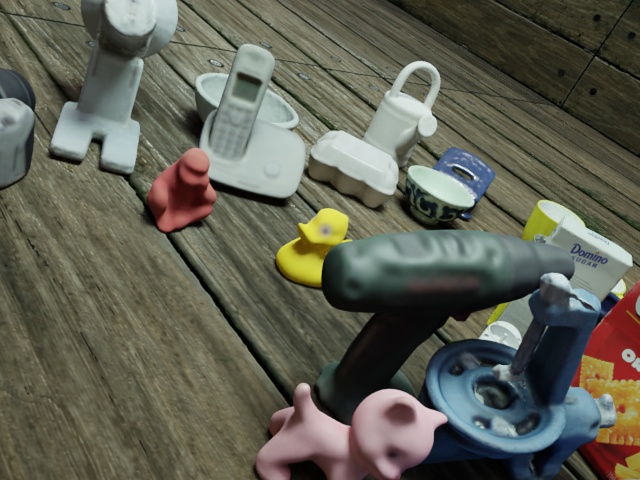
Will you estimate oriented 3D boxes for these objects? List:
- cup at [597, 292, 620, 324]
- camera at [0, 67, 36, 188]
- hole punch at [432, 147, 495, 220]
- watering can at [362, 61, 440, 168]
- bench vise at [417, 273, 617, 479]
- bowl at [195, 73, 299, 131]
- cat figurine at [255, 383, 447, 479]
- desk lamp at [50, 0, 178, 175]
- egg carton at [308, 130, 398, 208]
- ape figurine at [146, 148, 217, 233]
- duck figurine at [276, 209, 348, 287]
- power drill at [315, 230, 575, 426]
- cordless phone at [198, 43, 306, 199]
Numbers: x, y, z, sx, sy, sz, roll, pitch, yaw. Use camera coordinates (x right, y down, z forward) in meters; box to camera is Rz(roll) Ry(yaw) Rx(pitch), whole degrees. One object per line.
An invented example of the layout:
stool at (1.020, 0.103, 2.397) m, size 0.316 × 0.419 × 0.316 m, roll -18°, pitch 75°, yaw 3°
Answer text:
cup at (0.374, 0.128, 0.769) m, size 0.092 × 0.095 × 0.117 m, roll -7°, pitch 43°, yaw -44°
camera at (-0.357, -0.143, 0.609) m, size 0.143 × 0.101 × 0.137 m, roll 28°, pitch 30°, yaw 2°
hole punch at (0.255, -0.106, 1.048) m, size 0.108 × 0.091 × 0.101 m, roll 33°, pitch 30°, yaw 11°
watering can at (0.165, -0.239, 1.081) m, size 0.101 × 0.194 × 0.172 m, roll -6°, pitch 43°, yaw -43°
bench vise at (0.187, 0.119, 0.509) m, size 0.208 × 0.219 × 0.121 m, roll 2°, pitch 38°, yaw -36°
bowl at (-0.123, -0.190, 0.896) m, size 0.168 × 0.074 × 0.167 m, roll 20°, pitch 30°, yaw -12°
cat figurine at (0.030, 0.148, 0.442) m, size 0.128 × 0.117 × 0.067 m, roll 23°, pitch 30°, yaw -6°
desk lamp at (-0.248, -0.226, 0.713) m, size 0.118 × 0.213 × 0.203 m, roll 12°, pitch 32°, yaw -23°
egg carton at (0.056, -0.117, 0.929) m, size 0.150 × 0.069 × 0.107 m, roll 26°, pitch 30°, yaw -1°
ape figurine at (-0.153, -0.063, 0.654) m, size 0.078 × 0.092 × 0.076 m, roll 12°, pitch 32°, yaw -23°
duck figurine at (0.006, 0.002, 0.684) m, size 0.105 × 0.086 × 0.077 m, roll 0°, pitch 39°, yaw -38°
power drill at (0.092, 0.075, 0.514) m, size 0.230 × 0.208 × 0.075 m, roll 9°, pitch 34°, yaw -28°
cordless phone at (-0.076, -0.154, 0.765) m, size 0.148 × 0.185 × 0.094 m, roll 13°, pitch 32°, yaw -22°
